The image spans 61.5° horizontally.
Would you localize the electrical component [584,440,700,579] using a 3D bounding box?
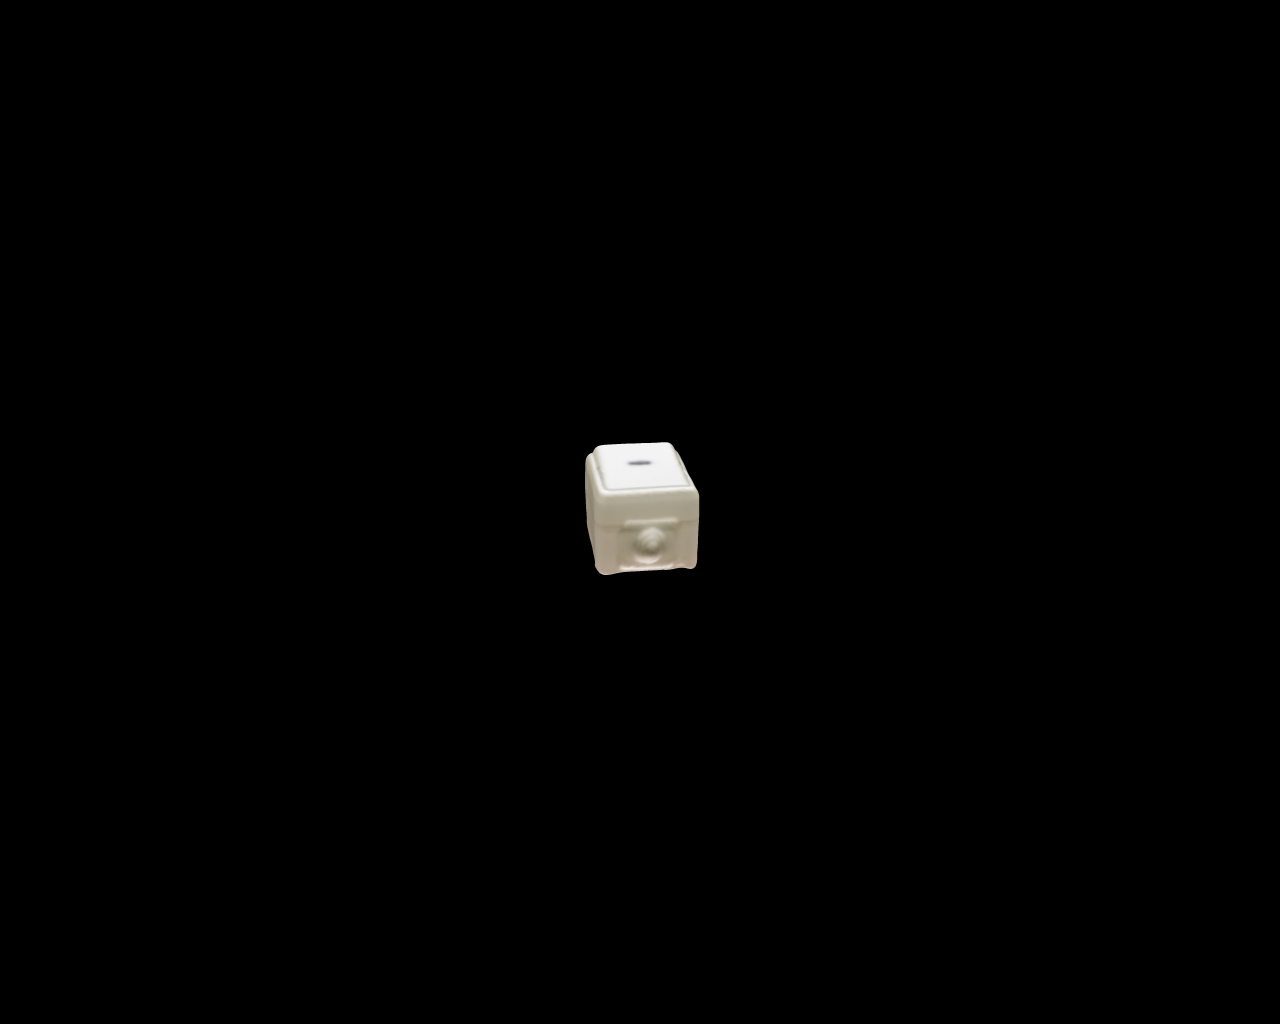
[{"bbox_3d":[0.001,-0.003,0.650,0.062,0.061,0.096,-3,22,-7],"label":"electrical component"}]
